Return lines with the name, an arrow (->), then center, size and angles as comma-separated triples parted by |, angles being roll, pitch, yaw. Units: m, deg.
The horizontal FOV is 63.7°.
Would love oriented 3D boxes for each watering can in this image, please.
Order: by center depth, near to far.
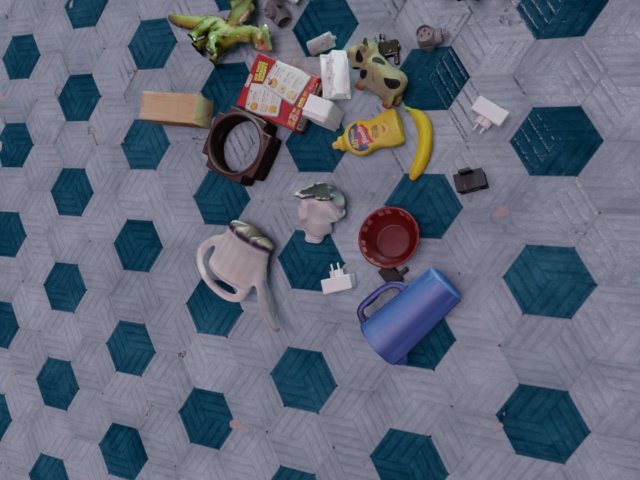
watering can -> -0.204, 0.085, 1.464 | 0.350, 0.104, 0.223 | 34, 99, 20

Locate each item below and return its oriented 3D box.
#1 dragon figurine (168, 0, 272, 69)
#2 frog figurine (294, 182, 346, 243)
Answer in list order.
dragon figurine -> -0.290, -0.664, 1.555 | 0.243, 0.120, 0.416 | -44, 64, 1
frog figurine -> 0.004, -0.071, 1.408 | 0.137, 0.125, 0.156 | -1, 124, 14
